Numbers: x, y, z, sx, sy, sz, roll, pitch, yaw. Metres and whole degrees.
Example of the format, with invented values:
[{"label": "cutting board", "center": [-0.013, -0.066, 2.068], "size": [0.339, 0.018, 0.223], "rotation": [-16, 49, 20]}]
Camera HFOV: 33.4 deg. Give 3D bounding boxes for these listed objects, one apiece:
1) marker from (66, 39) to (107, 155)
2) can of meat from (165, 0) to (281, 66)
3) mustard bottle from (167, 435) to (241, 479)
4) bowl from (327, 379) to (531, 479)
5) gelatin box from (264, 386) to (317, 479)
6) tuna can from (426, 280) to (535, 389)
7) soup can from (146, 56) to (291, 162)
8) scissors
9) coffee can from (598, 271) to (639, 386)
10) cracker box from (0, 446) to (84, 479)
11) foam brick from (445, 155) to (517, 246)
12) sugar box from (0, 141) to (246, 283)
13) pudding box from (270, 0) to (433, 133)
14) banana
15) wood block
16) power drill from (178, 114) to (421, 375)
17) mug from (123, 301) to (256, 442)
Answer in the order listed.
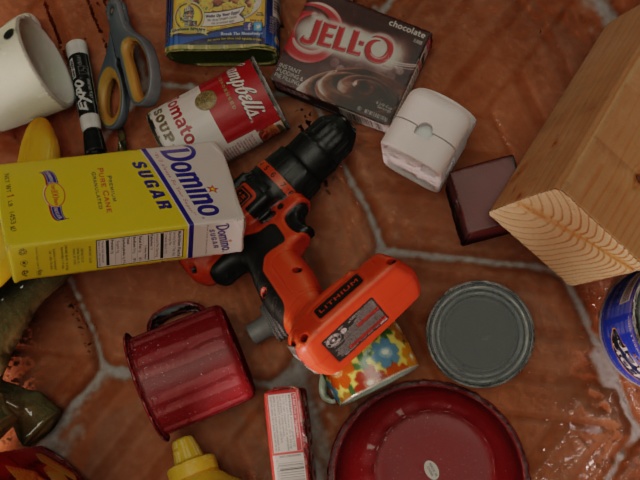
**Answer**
[{"label": "marker", "center": [-0.200, -0.119, 0.914], "size": [0.020, 0.020, 0.121], "rotation": [-17, 65, 3]}, {"label": "can of meat", "center": [-0.082, -0.196, 0.910], "size": [0.102, 0.057, 0.084], "rotation": [0, 84, 7]}, {"label": "mustard bottle", "center": [-0.077, 0.246, 0.836], "size": [0.096, 0.058, 0.192], "rotation": [-34, 69, 33]}, {"label": "bowl", "center": [0.086, 0.181, 0.823], "size": [0.162, 0.055, 0.162], "rotation": [0, 70, 1]}, {"label": "gelatin box", "center": [-0.022, 0.161, 0.845], "size": [0.030, 0.073, 0.089], "rotation": [-7, 80, 3]}, {"label": "tuna can", "center": [0.128, 0.077, 0.861], "size": [0.086, 0.033, 0.086], "rotation": [-1, 82, 6]}, {"label": "soup can", "center": [-0.085, -0.100, 0.891], "size": [0.102, 0.068, 0.068], "rotation": [-27, 80, 2]}, {"label": "scissors", "center": [-0.183, -0.179, 0.931], "size": [0.096, 0.016, 0.202], "rotation": [-51, 50, 32]}, {"label": "coffee can", "center": [0.271, 0.061, 0.794], "size": [0.103, 0.140, 0.103], "rotation": [-1, 82, 5]}, {"label": "cracker box", "center": [-0.204, 0.231, 0.782], "size": [0.164, 0.213, 0.072], "rotation": [41, 88, 10]}, {"label": "foam brick", "center": [0.133, -0.030, 0.854], "size": [0.051, 0.078, 0.053], "rotation": [-14, 81, 2]}, {"label": "sugar box", "center": [-0.153, -0.025, 0.816], "size": [0.176, 0.048, 0.093], "rotation": [-10, 49, -15]}, {"label": "pudding box", "center": [0.027, -0.151, 0.901], "size": [0.113, 0.039, 0.090], "rotation": [23, 84, 8]}, {"label": "banana", "center": [-0.253, -0.015, 0.852], "size": [0.070, 0.037, 0.197], "rotation": [25, 66, 12]}, {"label": "wood block", "center": [0.229, -0.078, 0.803], "size": [0.090, 0.090, 0.206], "rotation": [40, 67, -12]}, {"label": "power drill", "center": [-0.006, 0.001, 0.838], "size": [0.184, 0.057, 0.188], "rotation": [-45, 48, 0]}, {"label": "mug", "center": [-0.106, 0.095, 0.863], "size": [0.081, 0.093, 0.117], "rotation": [-22, 44, -3]}]
